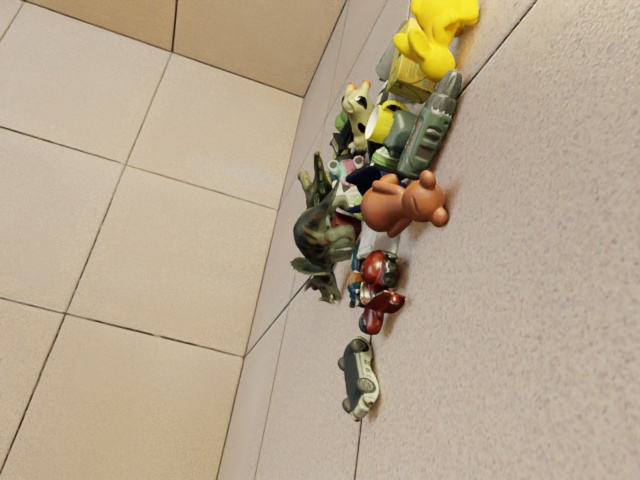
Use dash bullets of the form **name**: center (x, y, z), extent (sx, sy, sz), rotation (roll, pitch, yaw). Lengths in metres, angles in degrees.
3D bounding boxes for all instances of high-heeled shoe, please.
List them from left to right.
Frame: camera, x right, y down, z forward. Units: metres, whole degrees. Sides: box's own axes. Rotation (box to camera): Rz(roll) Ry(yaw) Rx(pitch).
- **high-heeled shoe**: center (0.168, -0.322, 1.452), extent (0.145, 0.086, 0.248), rotation (-136, 69, -79)

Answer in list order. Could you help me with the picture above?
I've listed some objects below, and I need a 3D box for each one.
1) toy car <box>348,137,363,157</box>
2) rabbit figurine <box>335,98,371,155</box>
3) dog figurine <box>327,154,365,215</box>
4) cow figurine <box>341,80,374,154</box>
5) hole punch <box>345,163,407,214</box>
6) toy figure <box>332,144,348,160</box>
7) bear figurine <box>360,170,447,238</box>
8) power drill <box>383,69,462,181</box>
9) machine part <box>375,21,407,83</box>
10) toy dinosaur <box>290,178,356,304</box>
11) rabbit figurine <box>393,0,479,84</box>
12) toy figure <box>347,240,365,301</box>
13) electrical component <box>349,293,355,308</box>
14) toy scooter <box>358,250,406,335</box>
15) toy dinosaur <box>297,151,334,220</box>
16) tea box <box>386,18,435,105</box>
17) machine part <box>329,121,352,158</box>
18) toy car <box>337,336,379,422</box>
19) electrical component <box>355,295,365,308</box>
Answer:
- **toy car**: center (0.110, -0.277, 1.708), extent (0.089, 0.053, 0.202), rotation (85, -171, -54)
- **rabbit figurine**: center (0.135, -0.337, 1.608), extent (0.159, 0.121, 0.170), rotation (-45, 41, 47)
- **dog figurine**: center (0.088, -0.159, 1.533), extent (0.219, 0.108, 0.191), rotation (31, -135, -85)
- **cow figurine**: center (0.115, -0.320, 1.471), extent (0.127, 0.086, 0.194), rotation (-62, -38, -30)
- **hole punch**: center (0.129, -0.108, 1.219), extent (0.142, 0.116, 0.092), rotation (-31, 56, 54)
- **toy figure**: center (0.083, -0.297, 1.816), extent (0.089, 0.082, 0.180), rotation (129, 157, -67)
- **bear figurine**: center (0.175, -0.077, 1.044), extent (0.196, 0.120, 0.132), rotation (-16, 11, 47)
- **power drill**: center (0.216, -0.242, 1.147), extent (0.207, 0.086, 0.232), rotation (-142, 71, -70)
- **machine part**: center (0.219, -0.514, 1.476), extent (0.243, 0.079, 0.079), rotation (130, 154, -62)
- **toy dinosaur**: center (-0.003, -0.004, 1.389), extent (0.404, 0.192, 0.131), rotation (74, -178, -45)
- **rabbit figurine**: center (0.243, -0.413, 1.113), extent (0.122, 0.162, 0.173), rotation (-159, 67, -67)
- **toy figure**: center (0.098, 0.076, 1.282), extent (0.058, 0.064, 0.154), rotation (-10, 57, 51)
- **electrical component**: center (0.092, 0.119, 1.333), extent (0.063, 0.021, 0.094), rotation (128, 156, -62)
- **toy scooter**: center (0.127, 0.095, 1.075), extent (0.135, 0.075, 0.184), rotation (133, 148, -64)
- **toy dinosaur**: center (0.003, -0.119, 1.599), extent (0.470, 0.105, 0.199), rotation (78, 178, -50)
- **tea box**: center (0.227, -0.420, 1.267), extent (0.068, 0.098, 0.169), rotation (147, 140, -72)
- **machine part**: center (0.072, -0.312, 1.568), extent (0.138, 0.039, 0.084), rotation (-59, 34, 35)
- **toy car**: center (0.079, 0.277, 1.096), extent (0.073, 0.056, 0.202), rotation (-61, 17, 26)
- **electrical component**: center (0.112, 0.111, 1.190), extent (0.078, 0.045, 0.102), rotation (-119, 47, -76)
